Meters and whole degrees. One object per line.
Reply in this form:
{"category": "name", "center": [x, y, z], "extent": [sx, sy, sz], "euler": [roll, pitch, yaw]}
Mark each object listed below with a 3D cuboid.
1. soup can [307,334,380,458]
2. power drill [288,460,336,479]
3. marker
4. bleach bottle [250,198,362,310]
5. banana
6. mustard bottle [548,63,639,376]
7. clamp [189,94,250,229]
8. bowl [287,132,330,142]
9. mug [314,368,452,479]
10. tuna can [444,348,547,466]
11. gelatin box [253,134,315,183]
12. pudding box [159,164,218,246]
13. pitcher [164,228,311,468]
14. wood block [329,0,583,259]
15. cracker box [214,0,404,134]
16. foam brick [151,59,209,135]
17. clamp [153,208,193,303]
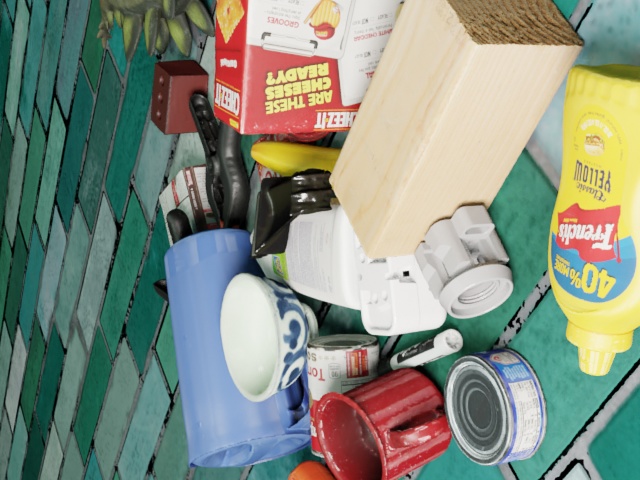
{"category": "soup can", "center": [0.023, 0.142, 0.975], "extent": [0.069, 0.068, 0.102], "euler": [6, 100, 62]}
{"category": "power drill", "center": [0.016, 0.335, 1.042], "extent": [0.185, 0.057, 0.188], "euler": [-138, 52, -57]}
{"category": "marker", "center": [0.082, 0.099, 0.907], "extent": [0.121, 0.020, 0.020], "euler": [-36, 64, 59]}
{"category": "bleach bottle", "center": [-0.007, 0.001, 1.012], "extent": [0.251, 0.068, 0.102], "euler": [-168, 76, -64]}
{"category": "banana", "center": [0.007, -0.072, 0.966], "extent": [0.198, 0.069, 0.037], "euler": [7, 66, 61]}
{"category": "mustard bottle", "center": [0.181, -0.007, 0.655], "extent": [0.096, 0.058, 0.192], "euler": [33, 124, 57]}
{"category": "clamp", "center": [-0.115, -0.094, 1.220], "extent": [0.120, 0.039, 0.171], "euler": [-155, 62, -63]}
{"category": "bowl", "center": [-0.026, -0.174, 0.987], "extent": [0.162, 0.055, 0.162], "euler": [-6, 82, 54]}
{"category": "mug", "center": [0.061, 0.154, 0.877], "extent": [0.117, 0.081, 0.093], "euler": [-22, 88, 58]}
{"category": "tuna can", "center": [0.130, 0.126, 0.804], "extent": [0.086, 0.033, 0.086], "euler": [19, 112, 60]}
{"category": "gelatin box", "center": [-0.034, -0.078, 1.079], "extent": [0.089, 0.030, 0.073], "euler": [-28, 70, 61]}
{"category": "pudding box", "center": [-0.160, -0.033, 1.318], "extent": [0.114, 0.039, 0.090], "euler": [-38, 64, 61]}
{"category": "pitcher", "center": [-0.085, 0.111, 1.128], "extent": [0.145, 0.149, 0.243], "euler": [98, 160, -68]}
{"category": "wood block", "center": [0.090, -0.089, 0.777], "extent": [0.090, 0.090, 0.206], "euler": [64, 147, 34]}
{"category": "cracker box", "center": [0.004, -0.197, 0.840], "extent": [0.072, 0.164, 0.214], "euler": [36, 126, 58]}
{"category": "foam brick", "center": [-0.171, -0.174, 1.296], "extent": [0.053, 0.051, 0.078], "euler": [45, 134, 50]}
{"category": "clamp", "center": [-0.140, 0.074, 1.268], "extent": [0.210, 0.036, 0.165], "euler": [52, 149, 30]}
